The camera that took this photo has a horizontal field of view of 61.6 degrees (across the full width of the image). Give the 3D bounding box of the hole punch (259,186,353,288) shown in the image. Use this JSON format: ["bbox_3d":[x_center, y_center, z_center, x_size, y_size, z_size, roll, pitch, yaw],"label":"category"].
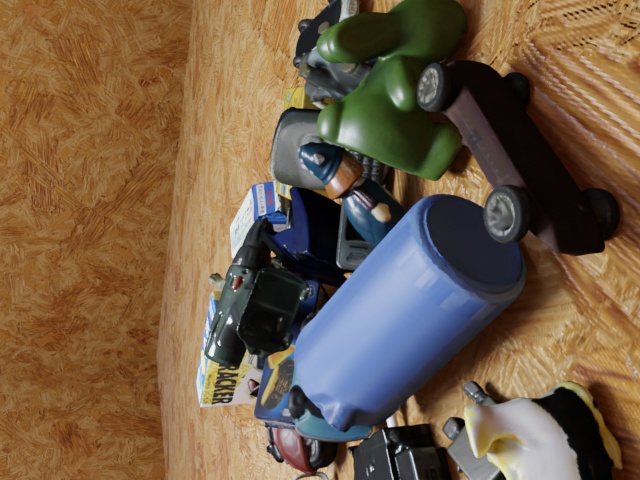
[{"bbox_3d":[-0.001,-0.002,0.709,0.092,0.142,0.116,-54,46,12],"label":"hole punch"}]

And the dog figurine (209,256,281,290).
[{"bbox_3d":[-0.105,0.116,1.007,0.191,0.121,0.172,0,122,51],"label":"dog figurine"}]

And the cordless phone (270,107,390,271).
[{"bbox_3d":[0.010,-0.057,0.646,0.089,0.147,0.184,174,101,-75],"label":"cordless phone"}]

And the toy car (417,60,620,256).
[{"bbox_3d":[0.140,-0.065,0.404,0.053,0.089,0.202,117,146,-47],"label":"toy car"}]

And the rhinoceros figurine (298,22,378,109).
[{"bbox_3d":[0.036,-0.209,0.663,0.190,0.112,0.073,14,84,56],"label":"rhinoceros figurine"}]

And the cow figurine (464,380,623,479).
[{"bbox_3d":[0.159,0.183,0.351,0.068,0.098,0.167,53,-157,-65],"label":"cow figurine"}]

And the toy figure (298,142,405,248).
[{"bbox_3d":[0.038,-0.052,0.591,0.064,0.154,0.058,-28,18,49],"label":"toy figure"}]

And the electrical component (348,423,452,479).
[{"bbox_3d":[0.084,0.255,0.555,0.134,0.058,0.115,122,142,-52],"label":"electrical component"}]

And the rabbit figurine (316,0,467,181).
[{"bbox_3d":[0.072,-0.165,0.536,0.121,0.159,0.170,-129,60,-73],"label":"rabbit figurine"}]

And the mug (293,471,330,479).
[{"bbox_3d":[-0.015,0.372,0.724,0.080,0.107,0.109,124,140,-51],"label":"mug"}]

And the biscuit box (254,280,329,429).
[{"bbox_3d":[-0.036,0.156,0.756,0.059,0.063,0.203,63,-148,-55],"label":"biscuit box"}]

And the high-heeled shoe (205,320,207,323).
[{"bbox_3d":[-0.166,0.241,1.134,0.145,0.086,0.248,45,174,26],"label":"high-heeled shoe"}]

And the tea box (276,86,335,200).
[{"bbox_3d":[-0.018,-0.147,0.831,0.098,0.068,0.169,-146,62,-64],"label":"tea box"}]

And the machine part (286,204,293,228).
[{"bbox_3d":[-0.031,-0.026,0.896,0.139,0.039,0.084,177,103,-70],"label":"machine part"}]

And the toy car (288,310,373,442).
[{"bbox_3d":[0.015,0.175,0.680,0.102,0.109,0.162,96,175,-61],"label":"toy car"}]

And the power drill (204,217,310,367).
[{"bbox_3d":[-0.091,0.071,0.754,0.207,0.086,0.232,4,72,62],"label":"power drill"}]

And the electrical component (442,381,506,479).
[{"bbox_3d":[0.142,0.175,0.442,0.078,0.045,0.102,-57,29,1],"label":"electrical component"}]

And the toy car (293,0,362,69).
[{"bbox_3d":[0.010,-0.305,0.798,0.202,0.056,0.073,-179,97,-67],"label":"toy car"}]

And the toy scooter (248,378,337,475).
[{"bbox_3d":[-0.047,0.248,0.792,0.075,0.135,0.184,40,-138,-59],"label":"toy scooter"}]
